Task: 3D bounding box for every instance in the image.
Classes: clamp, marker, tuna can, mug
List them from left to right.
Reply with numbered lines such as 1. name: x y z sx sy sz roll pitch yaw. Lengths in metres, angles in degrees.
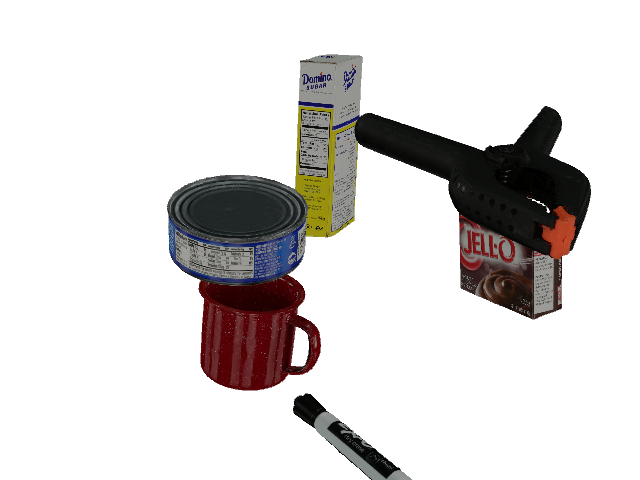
1. tuna can: -0.051 -0.007 0.657 0.086 0.034 0.086 2 29 -1
2. mug: -0.052 0.082 0.936 0.117 0.081 0.093 16 25 22
3. marker: 0.021 0.146 0.760 0.020 0.020 0.121 0 26 -44
4. clamp: 0.115 -0.048 0.741 0.164 0.036 0.210 -2 28 -6

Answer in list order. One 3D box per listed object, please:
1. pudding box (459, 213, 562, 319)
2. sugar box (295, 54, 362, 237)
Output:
1. pudding box: 0.173 0.012 0.978 0.039 0.090 0.114 -14 19 -28
2. sugar box: 0.007 -0.098 1.084 0.048 0.176 0.093 5 14 17
